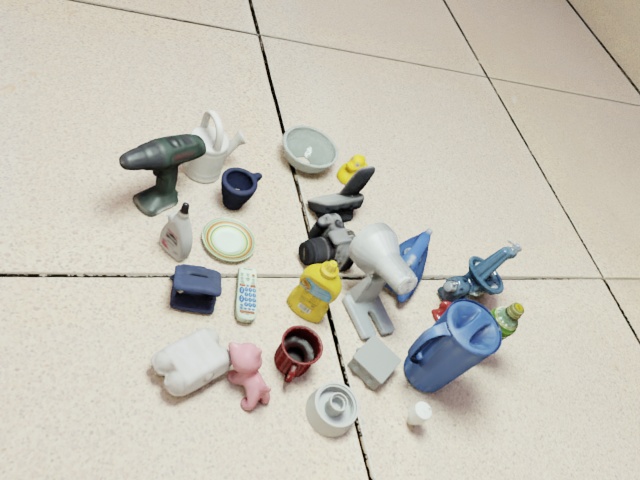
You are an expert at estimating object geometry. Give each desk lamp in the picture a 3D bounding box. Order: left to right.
[{"bbox_3d":[0.140,0.094,1.356,0.118,0.213,0.203,-9,58,-31],"label":"desk lamp"}]

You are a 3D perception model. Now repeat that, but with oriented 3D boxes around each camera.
[{"bbox_3d":[0.013,0.005,1.445,0.137,0.100,0.143,-11,59,-32],"label":"camera"}]

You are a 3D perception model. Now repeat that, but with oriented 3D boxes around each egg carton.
[{"bbox_3d":[-0.254,0.244,1.147,0.151,0.069,0.107,-27,68,-38],"label":"egg carton"}]

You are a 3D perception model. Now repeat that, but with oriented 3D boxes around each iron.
[{"bbox_3d":[0.243,0.038,1.500,0.118,0.141,0.259,35,47,5],"label":"iron"}]

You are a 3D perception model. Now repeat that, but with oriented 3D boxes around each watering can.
[{"bbox_3d":[-0.274,-0.246,1.446,0.101,0.194,0.173,43,48,12],"label":"watering can"}]

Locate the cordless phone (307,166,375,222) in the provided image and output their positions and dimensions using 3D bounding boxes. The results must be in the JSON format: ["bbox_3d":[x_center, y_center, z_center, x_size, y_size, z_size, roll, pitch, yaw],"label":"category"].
[{"bbox_3d":[0.060,-0.133,1.520,0.148,0.185,0.094,-17,63,-35],"label":"cordless phone"}]

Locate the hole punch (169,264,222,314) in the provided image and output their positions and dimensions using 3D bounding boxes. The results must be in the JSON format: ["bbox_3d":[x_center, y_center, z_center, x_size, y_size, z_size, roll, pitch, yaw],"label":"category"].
[{"bbox_3d":[-0.270,0.095,1.244,0.109,0.091,0.101,11,50,-17],"label":"hole punch"}]

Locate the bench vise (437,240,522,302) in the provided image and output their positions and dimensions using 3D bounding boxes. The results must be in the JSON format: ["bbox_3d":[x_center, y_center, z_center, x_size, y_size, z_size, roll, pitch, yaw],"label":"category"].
[{"bbox_3d":[0.422,0.097,1.484,0.121,0.219,0.208,46,49,14],"label":"bench vise"}]

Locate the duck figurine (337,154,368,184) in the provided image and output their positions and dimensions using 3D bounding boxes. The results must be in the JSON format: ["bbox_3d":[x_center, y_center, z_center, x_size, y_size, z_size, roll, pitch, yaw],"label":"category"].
[{"bbox_3d":[0.106,-0.215,1.676,0.105,0.086,0.077,-23,66,-37],"label":"duck figurine"}]

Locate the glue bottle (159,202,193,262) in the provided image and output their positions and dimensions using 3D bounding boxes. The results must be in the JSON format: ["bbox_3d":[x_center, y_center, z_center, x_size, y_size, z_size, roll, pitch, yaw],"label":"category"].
[{"bbox_3d":[-0.311,-0.027,1.267,0.078,0.173,0.037,39,48,8],"label":"glue bottle"}]

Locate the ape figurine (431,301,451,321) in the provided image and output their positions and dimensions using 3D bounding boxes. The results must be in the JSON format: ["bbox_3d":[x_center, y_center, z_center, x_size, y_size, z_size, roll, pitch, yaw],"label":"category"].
[{"bbox_3d":[0.333,0.187,1.457,0.076,0.092,0.078,32,47,2],"label":"ape figurine"}]

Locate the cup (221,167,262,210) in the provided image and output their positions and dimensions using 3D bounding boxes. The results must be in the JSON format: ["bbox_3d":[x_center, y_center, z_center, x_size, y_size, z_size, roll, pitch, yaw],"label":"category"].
[{"bbox_3d":[-0.203,-0.126,1.452,0.118,0.095,0.091,-28,69,-38],"label":"cup"}]

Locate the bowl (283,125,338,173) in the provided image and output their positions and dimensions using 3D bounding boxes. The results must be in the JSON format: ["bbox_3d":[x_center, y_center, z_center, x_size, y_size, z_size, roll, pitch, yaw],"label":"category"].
[{"bbox_3d":[-0.036,-0.247,1.642,0.168,0.074,0.167,13,49,-16],"label":"bowl"}]

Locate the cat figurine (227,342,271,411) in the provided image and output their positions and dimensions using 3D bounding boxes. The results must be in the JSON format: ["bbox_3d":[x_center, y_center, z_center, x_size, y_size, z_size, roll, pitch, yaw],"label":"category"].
[{"bbox_3d":[-0.138,0.263,1.153,0.067,0.117,0.127,-20,64,-36],"label":"cat figurine"}]

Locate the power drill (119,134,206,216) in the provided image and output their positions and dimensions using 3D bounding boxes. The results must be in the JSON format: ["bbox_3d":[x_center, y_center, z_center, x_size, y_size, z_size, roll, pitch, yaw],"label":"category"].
[{"bbox_3d":[-0.368,-0.154,1.318,0.075,0.208,0.230,43,48,12],"label":"power drill"}]
